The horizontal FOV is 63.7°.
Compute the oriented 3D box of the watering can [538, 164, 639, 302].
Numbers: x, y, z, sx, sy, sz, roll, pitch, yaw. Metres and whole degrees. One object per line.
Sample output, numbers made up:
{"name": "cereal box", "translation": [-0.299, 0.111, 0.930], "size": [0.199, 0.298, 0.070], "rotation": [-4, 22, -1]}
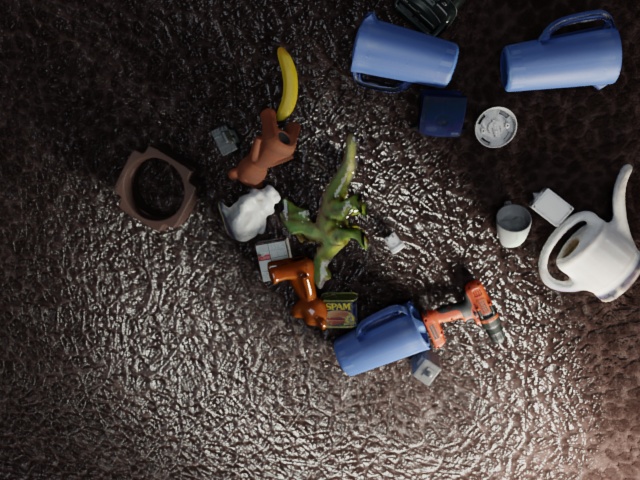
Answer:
{"name": "watering can", "translation": [0.705, 0.004, 1.268], "size": [0.224, 0.105, 0.344], "rotation": [38, 103, -3]}

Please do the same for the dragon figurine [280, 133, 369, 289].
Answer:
{"name": "dragon figurine", "translation": [0.004, -0.068, 1.342], "size": [0.242, 0.124, 0.405], "rotation": [-2, 106, 17]}

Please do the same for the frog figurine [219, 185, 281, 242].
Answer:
{"name": "frog figurine", "translation": [-0.175, -0.069, 1.364], "size": [0.159, 0.125, 0.134], "rotation": [-18, 132, 2]}
